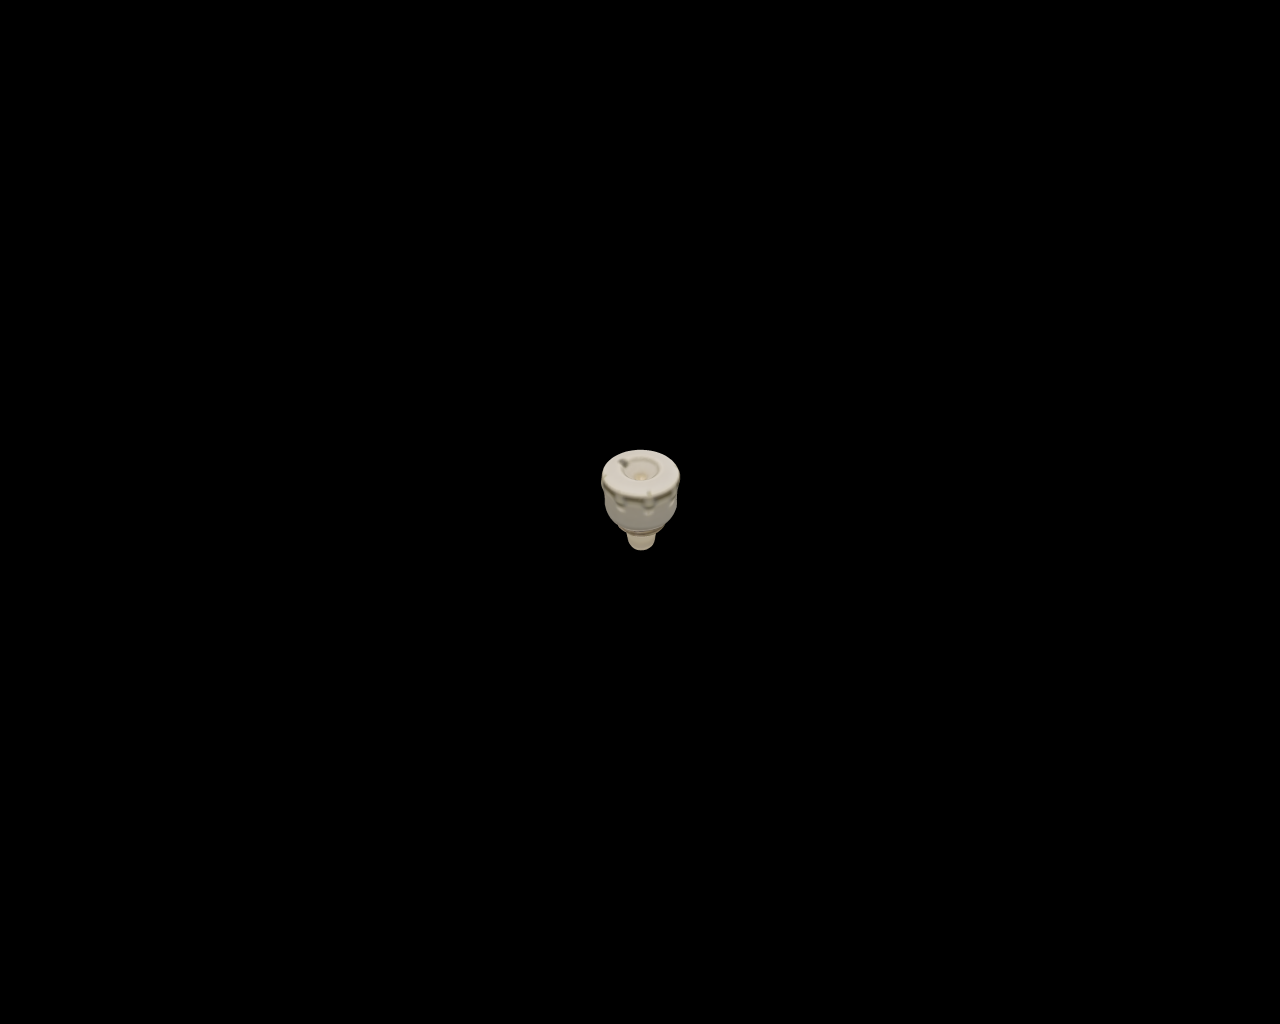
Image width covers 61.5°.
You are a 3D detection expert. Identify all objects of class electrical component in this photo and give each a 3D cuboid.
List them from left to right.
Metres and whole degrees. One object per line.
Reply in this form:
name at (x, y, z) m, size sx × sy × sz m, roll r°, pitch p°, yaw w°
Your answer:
electrical component at (0.001, -0.003, 0.650) m, size 0.048 × 0.062 × 0.048 m, roll 0°, pitch 40°, yaw 0°
